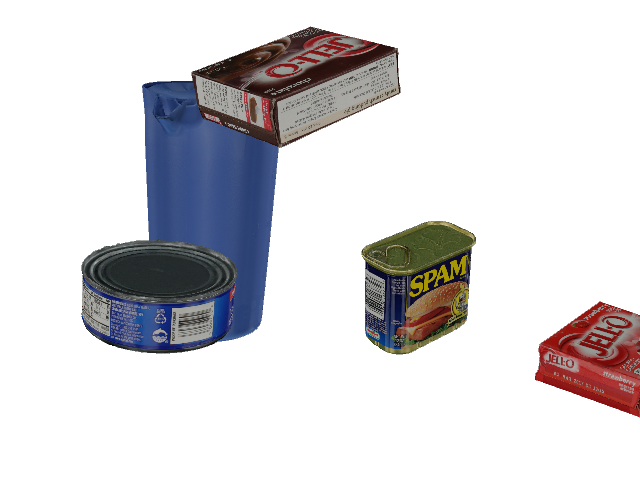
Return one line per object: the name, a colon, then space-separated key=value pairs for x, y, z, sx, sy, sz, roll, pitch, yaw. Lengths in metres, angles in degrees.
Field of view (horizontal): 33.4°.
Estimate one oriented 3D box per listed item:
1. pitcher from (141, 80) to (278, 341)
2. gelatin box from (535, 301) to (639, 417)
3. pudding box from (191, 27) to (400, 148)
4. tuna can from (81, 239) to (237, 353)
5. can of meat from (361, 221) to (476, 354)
pitcher: x=-0.100 y=-0.034 z=1.034 sx=0.149 sy=0.243 sz=0.145 roll=-2 pitch=15 yaw=-18
gelatin box: x=0.193 y=0.075 z=0.693 sx=0.073 sy=0.030 sz=0.089 roll=19 pitch=27 yaw=36
pudding box: x=-0.016 y=-0.107 z=0.724 sx=0.113 sy=0.039 sz=0.090 roll=-30 pitch=35 yaw=-32
tuna can: x=-0.090 y=0.030 z=0.595 sx=0.086 sy=0.034 sz=0.086 roll=5 pitch=20 yaw=-2
can of meat: x=0.084 y=0.041 z=0.922 sx=0.101 sy=0.084 sz=0.058 roll=-21 pitch=33 yaw=-35
